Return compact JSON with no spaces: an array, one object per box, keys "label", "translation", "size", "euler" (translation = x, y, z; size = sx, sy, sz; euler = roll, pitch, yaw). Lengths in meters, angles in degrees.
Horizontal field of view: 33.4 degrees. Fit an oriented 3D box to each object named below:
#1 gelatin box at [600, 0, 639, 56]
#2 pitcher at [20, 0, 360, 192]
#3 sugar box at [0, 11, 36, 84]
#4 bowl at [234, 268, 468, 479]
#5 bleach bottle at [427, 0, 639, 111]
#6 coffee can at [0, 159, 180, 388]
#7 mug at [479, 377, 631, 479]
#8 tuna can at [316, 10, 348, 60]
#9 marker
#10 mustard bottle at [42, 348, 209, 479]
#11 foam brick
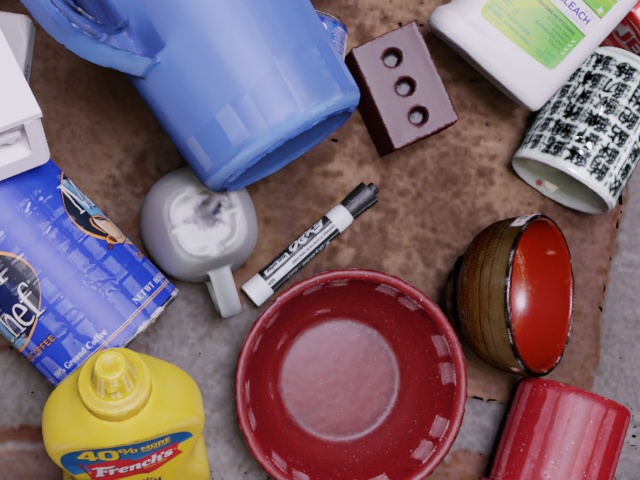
[{"label":"gelatin box","translation":[0.244,-0.135,0.774],"size":[0.030,0.073,0.089],"euler":[-42,95,-7]},{"label":"pitcher","translation":[-0.089,-0.150,0.622],"size":[0.149,0.145,0.243],"euler":[-32,87,0]},{"label":"sugar box","translation":[-0.284,-0.114,0.705],"size":[0.176,0.048,0.093],"euler":[6,87,-7]},{"label":"bowl","translation":[0.018,0.100,0.744],"size":[0.162,0.055,0.162],"euler":[0,89,-9]},{"label":"bleach bottle","translation":[0.190,-0.212,0.716],"size":[0.102,0.068,0.251],"euler":[39,99,-10]},{"label":"coffee can","translation":[-0.176,0.019,0.691],"size":[0.102,0.103,0.140],"euler":[-44,96,-7]},{"label":"mug","translation":[0.177,0.150,0.758],"size":[0.117,0.093,0.081],"euler":[26,79,-38]},{"label":"tuna can","translation":[-0.024,-0.133,0.726],"size":[0.086,0.086,0.034],"euler":[8,86,-9]},{"label":"marker","translation":[-0.005,0.001,0.760],"size":[0.121,0.020,0.020],"euler":[-42,95,-7]},{"label":"mustard bottle","translation":[-0.118,0.116,0.654],"size":[0.096,0.192,0.058],"euler":[-8,59,-9]},{"label":"foam brick","translation":[0.055,-0.105,0.755],"size":[0.053,0.051,0.078],"euler":[-26,93,-9]}]
